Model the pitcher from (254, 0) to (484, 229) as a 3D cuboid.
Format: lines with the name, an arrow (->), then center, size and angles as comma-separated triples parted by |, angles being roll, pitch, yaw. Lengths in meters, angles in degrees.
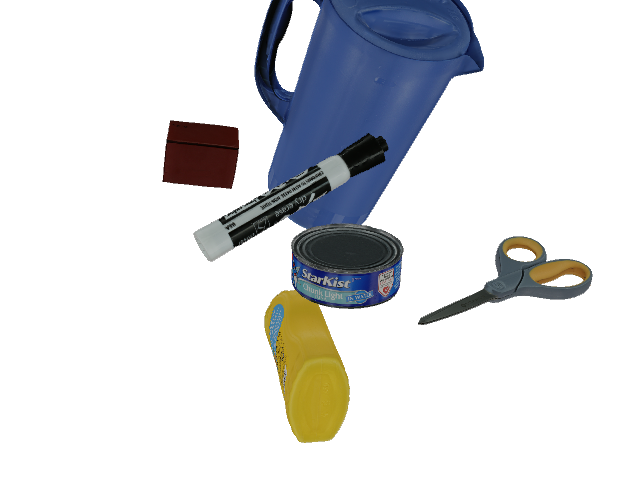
pitcher -> 0.024, -0.125, 0.969 | 0.144, 0.149, 0.243 | -13, -34, -32

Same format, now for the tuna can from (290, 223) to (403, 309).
tuna can -> 0.020, 0.019, 0.820 | 0.086, 0.034, 0.086 | 1, 25, -1

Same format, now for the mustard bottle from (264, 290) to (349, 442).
mustard bottle -> -0.019, 0.104, 1.040 | 0.058, 0.096, 0.192 | -4, 28, -11

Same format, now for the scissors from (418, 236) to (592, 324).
scissors -> 0.149, 0.032, 0.936 | 0.201, 0.016, 0.096 | -6, 35, -27

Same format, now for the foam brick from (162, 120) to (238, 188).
foam brick -> -0.129, -0.094, 1.158 | 0.078, 0.051, 0.053 | 6, 30, -6

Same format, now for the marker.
marker -> -0.014, -0.026, 0.595 | 0.121, 0.020, 0.020 | -31, 7, -12
